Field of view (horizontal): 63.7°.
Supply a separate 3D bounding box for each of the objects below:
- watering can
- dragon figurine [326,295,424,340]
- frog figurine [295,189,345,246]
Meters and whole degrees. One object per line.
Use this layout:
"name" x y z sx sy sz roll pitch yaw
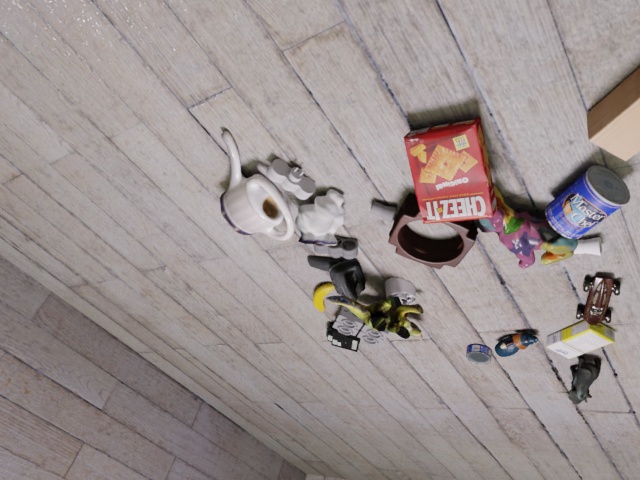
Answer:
"watering can" -0.207 -0.133 1.456 0.222 0.345 0.106 -20 20 47
"dragon figurine" 0.169 0.244 1.646 0.409 0.124 0.240 20 -19 -15
"frog figurine" 0.004 -0.073 1.441 0.137 0.157 0.124 12 17 -3
